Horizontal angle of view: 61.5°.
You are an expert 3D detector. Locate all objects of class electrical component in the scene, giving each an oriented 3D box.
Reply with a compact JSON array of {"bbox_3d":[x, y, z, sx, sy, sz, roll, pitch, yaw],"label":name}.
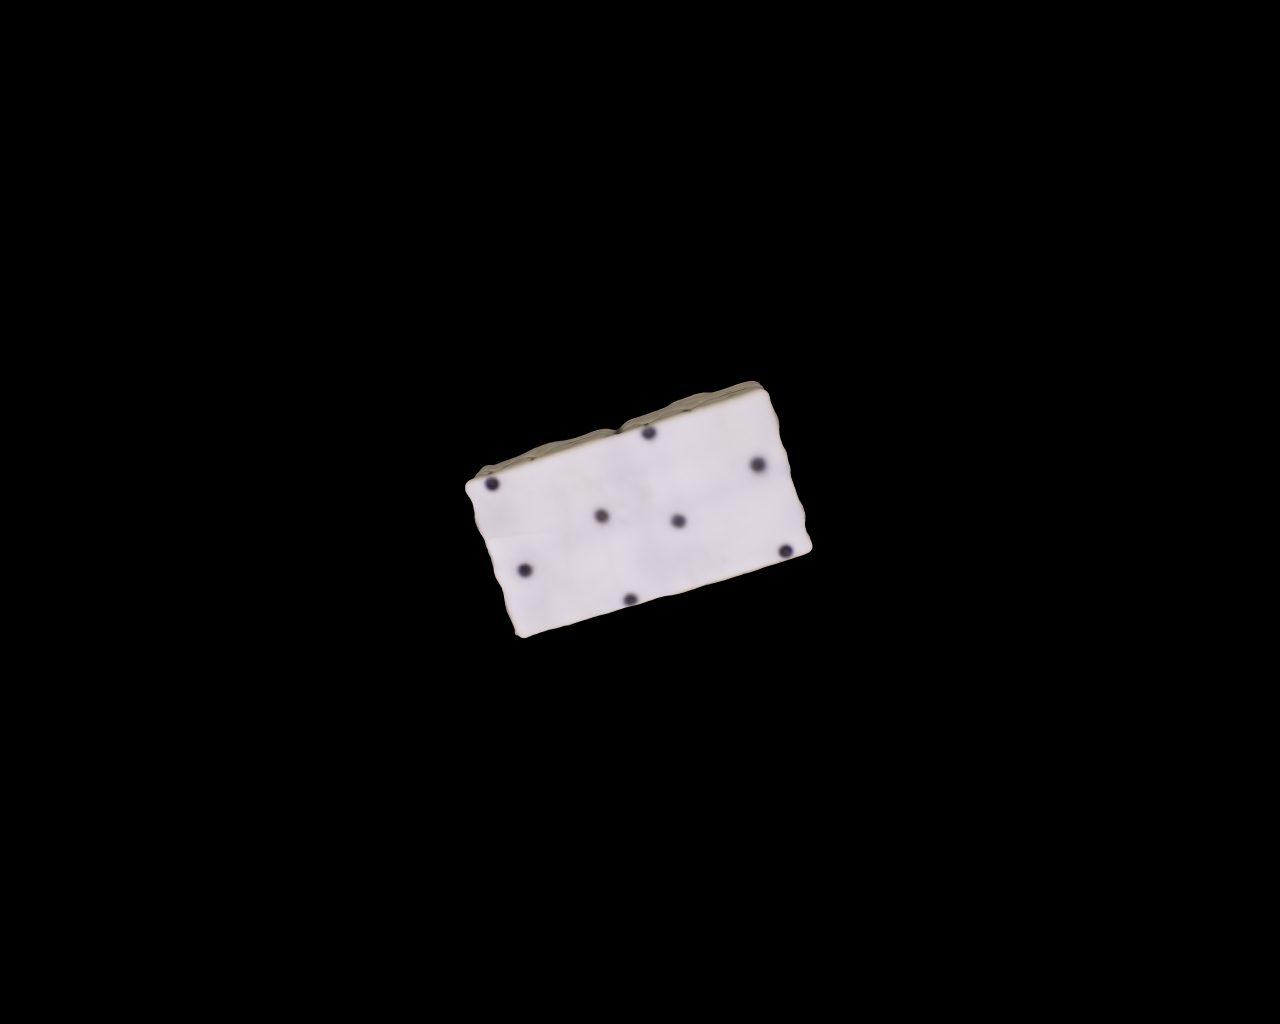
[{"bbox_3d":[0.001,-0.003,0.650,0.186,0.105,0.060,-18,11,4],"label":"electrical component"}]
